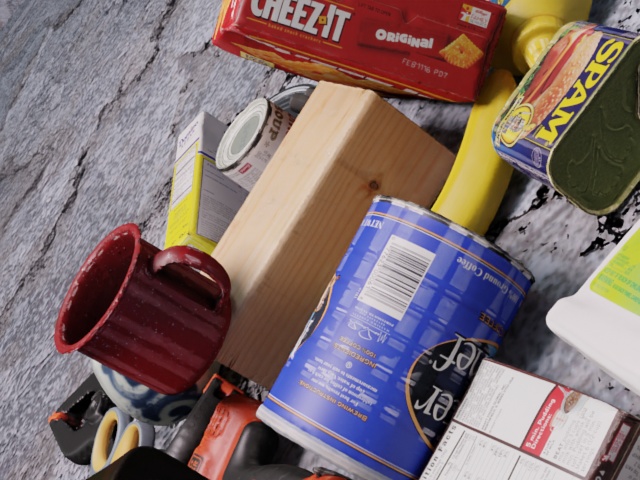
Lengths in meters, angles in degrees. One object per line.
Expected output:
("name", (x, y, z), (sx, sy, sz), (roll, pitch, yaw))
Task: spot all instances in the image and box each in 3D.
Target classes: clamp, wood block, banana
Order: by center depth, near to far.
("banana", (0.077, -0.018, 0.680), (0.070, 0.037, 0.198), (40, 96, 31))
("wood block", (-0.005, 0.001, 0.756), (0.206, 0.090, 0.090), (-58, 27, -2))
("clamp", (-0.111, 0.175, 0.769), (0.171, 0.039, 0.120), (-59, 6, -10))
("clamp", (-0.186, 0.161, 0.947), (0.210, 0.036, 0.164), (-26, 41, 44))

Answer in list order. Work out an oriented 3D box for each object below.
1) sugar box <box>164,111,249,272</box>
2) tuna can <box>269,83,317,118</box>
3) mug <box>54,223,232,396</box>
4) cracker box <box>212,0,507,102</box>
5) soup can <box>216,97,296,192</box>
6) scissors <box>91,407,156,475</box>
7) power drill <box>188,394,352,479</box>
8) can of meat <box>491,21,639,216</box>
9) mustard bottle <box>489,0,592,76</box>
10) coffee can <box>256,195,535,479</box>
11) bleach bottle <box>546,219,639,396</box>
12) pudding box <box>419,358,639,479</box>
("sugar box", (-0.081, -0.027, 0.914), (0.048, 0.093, 0.176), (-43, 29, 27))
("tuna can", (-0.025, -0.097, 0.933), (0.086, 0.033, 0.086), (-23, 38, 19))
("mug", (-0.104, 0.042, 0.683), (0.117, 0.081, 0.093), (-38, 33, 32))
("cracker box", (0.014, -0.148, 0.750), (0.214, 0.164, 0.072), (-137, 62, -78))
("soup can", (-0.022, -0.057, 0.836), (0.069, 0.102, 0.068), (-41, 30, 30))
("scissors", (-0.184, 0.220, 0.859), (0.202, 0.016, 0.096), (-61, 33, 16))
("power drill", (-0.048, 0.193, 0.655), (0.188, 0.057, 0.184), (5, 70, 59))
("can of meat", (0.154, -0.074, 0.610), (0.102, 0.057, 0.084), (-54, 24, 5))
("mustard bottle", (0.141, -0.168, 0.732), (0.096, 0.058, 0.191), (-47, 28, 32))
("coffee can", (0.042, 0.060, 0.595), (0.140, 0.102, 0.103), (-61, 27, -6))
("bleach bottle", (0.212, -0.034, 0.463), (0.251, 0.068, 0.103), (-53, 28, 2))
("pudding box", (0.101, 0.113, 0.514), (0.090, 0.039, 0.114), (-61, 25, -8))
